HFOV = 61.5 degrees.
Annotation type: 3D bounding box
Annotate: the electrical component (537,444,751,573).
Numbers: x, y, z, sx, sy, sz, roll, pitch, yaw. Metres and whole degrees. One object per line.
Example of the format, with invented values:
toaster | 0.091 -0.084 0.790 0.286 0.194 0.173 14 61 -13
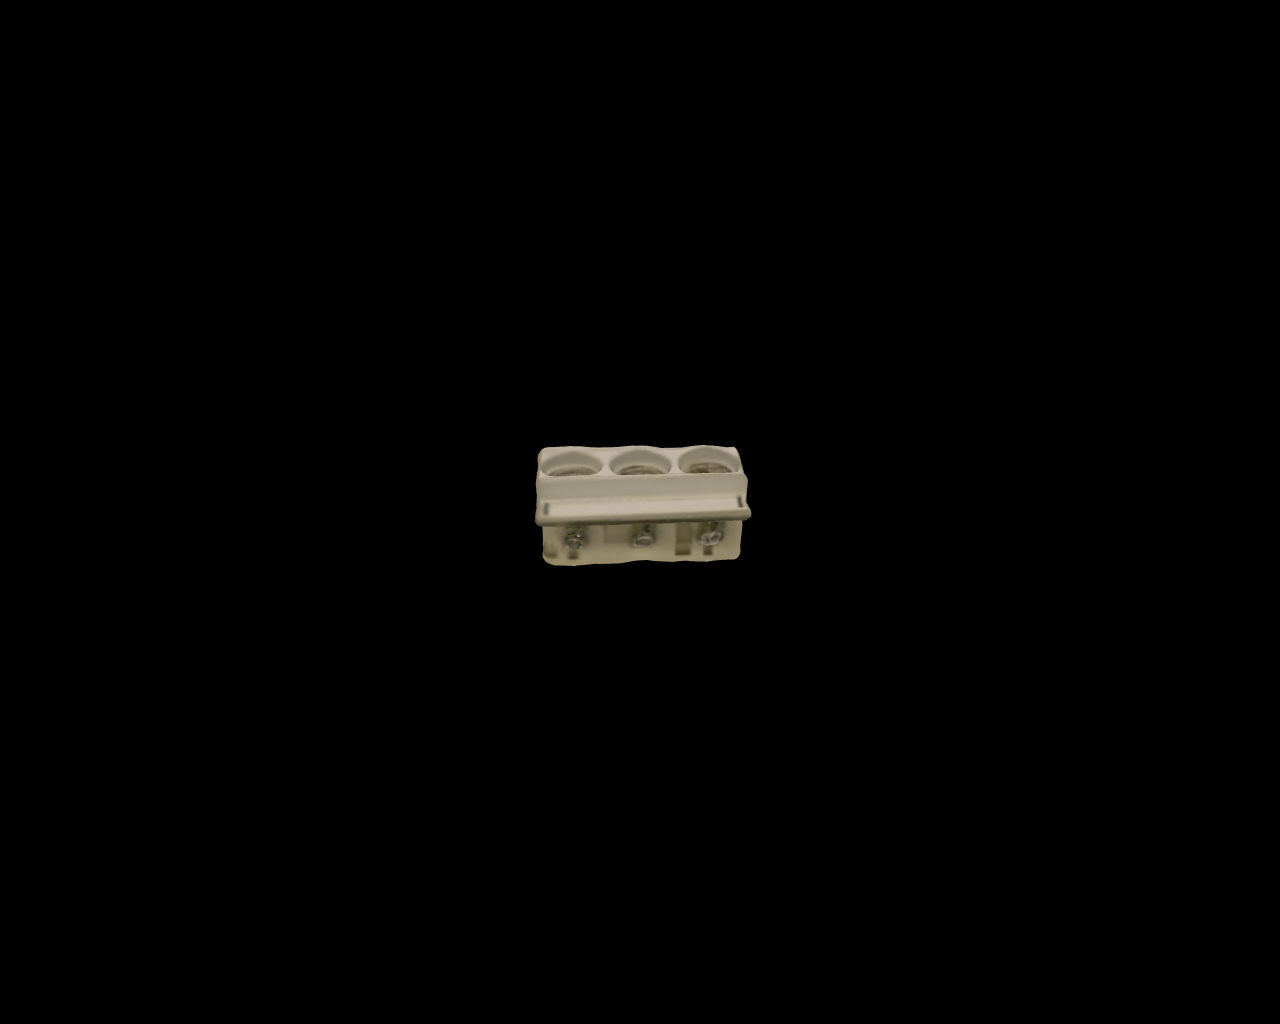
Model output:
electrical component | 0.001 -0.003 0.650 0.121 0.063 0.079 -1 28 -2
